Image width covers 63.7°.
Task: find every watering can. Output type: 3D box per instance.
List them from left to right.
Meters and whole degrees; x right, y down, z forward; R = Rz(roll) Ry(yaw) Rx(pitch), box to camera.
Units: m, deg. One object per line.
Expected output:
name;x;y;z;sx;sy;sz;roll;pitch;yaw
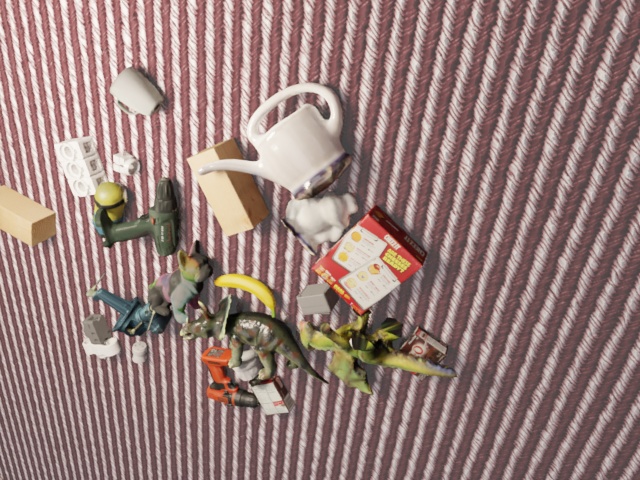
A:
watering can;-0.082;-0.180;1.114;0.345;0.105;0.224;-36;94;14

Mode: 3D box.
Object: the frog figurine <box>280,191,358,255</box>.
frog figurine;0.004;-0.059;1.172;0.160;0.122;0.138;-41;85;-2

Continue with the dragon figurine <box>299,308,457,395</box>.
dragon figurine;0.115;0.295;1.272;0.413;0.124;0.237;27;138;20
